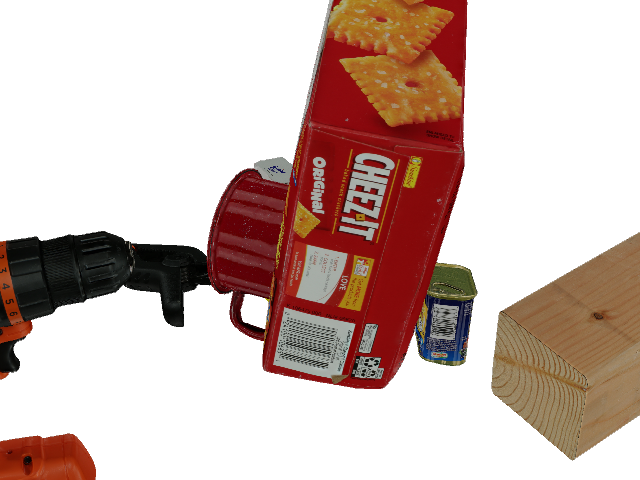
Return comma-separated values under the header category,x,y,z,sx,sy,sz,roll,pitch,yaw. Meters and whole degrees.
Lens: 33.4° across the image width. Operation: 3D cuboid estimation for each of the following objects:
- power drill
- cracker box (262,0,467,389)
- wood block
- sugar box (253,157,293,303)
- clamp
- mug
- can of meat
category,x,y,z,sx,sy,sz,roll,pitch,yaw
power drill,-0.200,0.088,0.691,0.184,0.188,0.057,-11,27,-9
cracker box,0.028,-0.058,0.540,0.072,0.213,0.164,11,-45,0
wood block,0.240,0.065,0.819,0.205,0.090,0.091,-25,44,-25
sugar box,-0.045,-0.002,1.279,0.048,0.176,0.093,-13,25,-20
clamp,-0.144,0.036,1.068,0.210,0.036,0.164,11,21,37
mug,-0.027,0.014,0.752,0.082,0.117,0.093,14,-8,19
can of meat,0.137,0.081,1.182,0.057,0.084,0.102,5,18,0
